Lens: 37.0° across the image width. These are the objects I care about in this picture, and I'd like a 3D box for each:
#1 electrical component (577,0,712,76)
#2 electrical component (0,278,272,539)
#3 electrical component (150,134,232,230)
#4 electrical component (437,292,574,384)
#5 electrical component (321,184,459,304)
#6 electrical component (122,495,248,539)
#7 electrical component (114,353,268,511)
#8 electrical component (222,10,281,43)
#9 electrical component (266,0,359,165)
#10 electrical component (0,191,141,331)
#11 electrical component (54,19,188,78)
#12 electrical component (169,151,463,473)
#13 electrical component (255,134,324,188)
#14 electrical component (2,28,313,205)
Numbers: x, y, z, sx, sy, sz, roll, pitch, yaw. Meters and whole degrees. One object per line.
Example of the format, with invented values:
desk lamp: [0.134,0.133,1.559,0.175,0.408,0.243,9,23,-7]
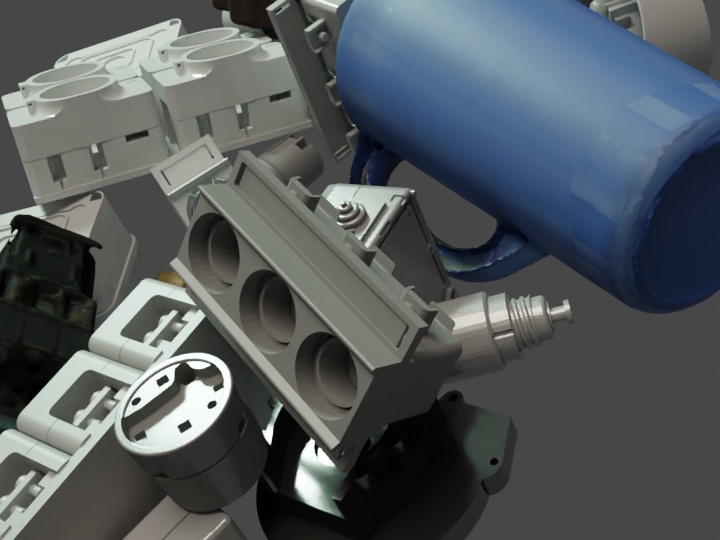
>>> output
electrical component: [0.159,-0.138,0.628,0.064,0.099,0.099,-21,39,-4]
electrical component: [-0.115,0.088,0.520,0.062,0.089,0.150,13,52,37]
electrical component: [-0.091,-0.038,0.664,0.042,0.081,0.064,-33,11,-10]
electrical component: [0.066,0.030,0.530,0.078,0.040,0.040,-15,40,13]
electrical component: [0.000,0.000,0.553,0.061,0.096,0.061,7,49,34]
electrical component: [-0.070,0.144,0.468,0.077,0.047,0.066,24,59,43]
electrical component: [-0.072,0.072,0.471,0.055,0.047,0.055,-15,40,13]
electrical component: [-0.084,-0.205,0.874,0.046,0.040,0.040,11,51,43]
electrical component: [0.001,-0.132,0.681,0.079,0.121,0.063,-41,44,-18]
electrical component: [-0.205,0.004,0.688,0.113,0.057,0.078,-12,41,16]
electrical component: [-0.179,-0.138,0.834,0.113,0.057,0.078,-15,40,12]
electrical component: [-0.019,0.014,0.466,0.063,0.078,0.121,-9,44,-46]
electrical component: [-0.051,-0.062,0.696,0.040,0.040,0.046,20,51,41]
electrical component: [-0.141,-0.112,0.730,0.186,0.060,0.105,-18,25,-15]
